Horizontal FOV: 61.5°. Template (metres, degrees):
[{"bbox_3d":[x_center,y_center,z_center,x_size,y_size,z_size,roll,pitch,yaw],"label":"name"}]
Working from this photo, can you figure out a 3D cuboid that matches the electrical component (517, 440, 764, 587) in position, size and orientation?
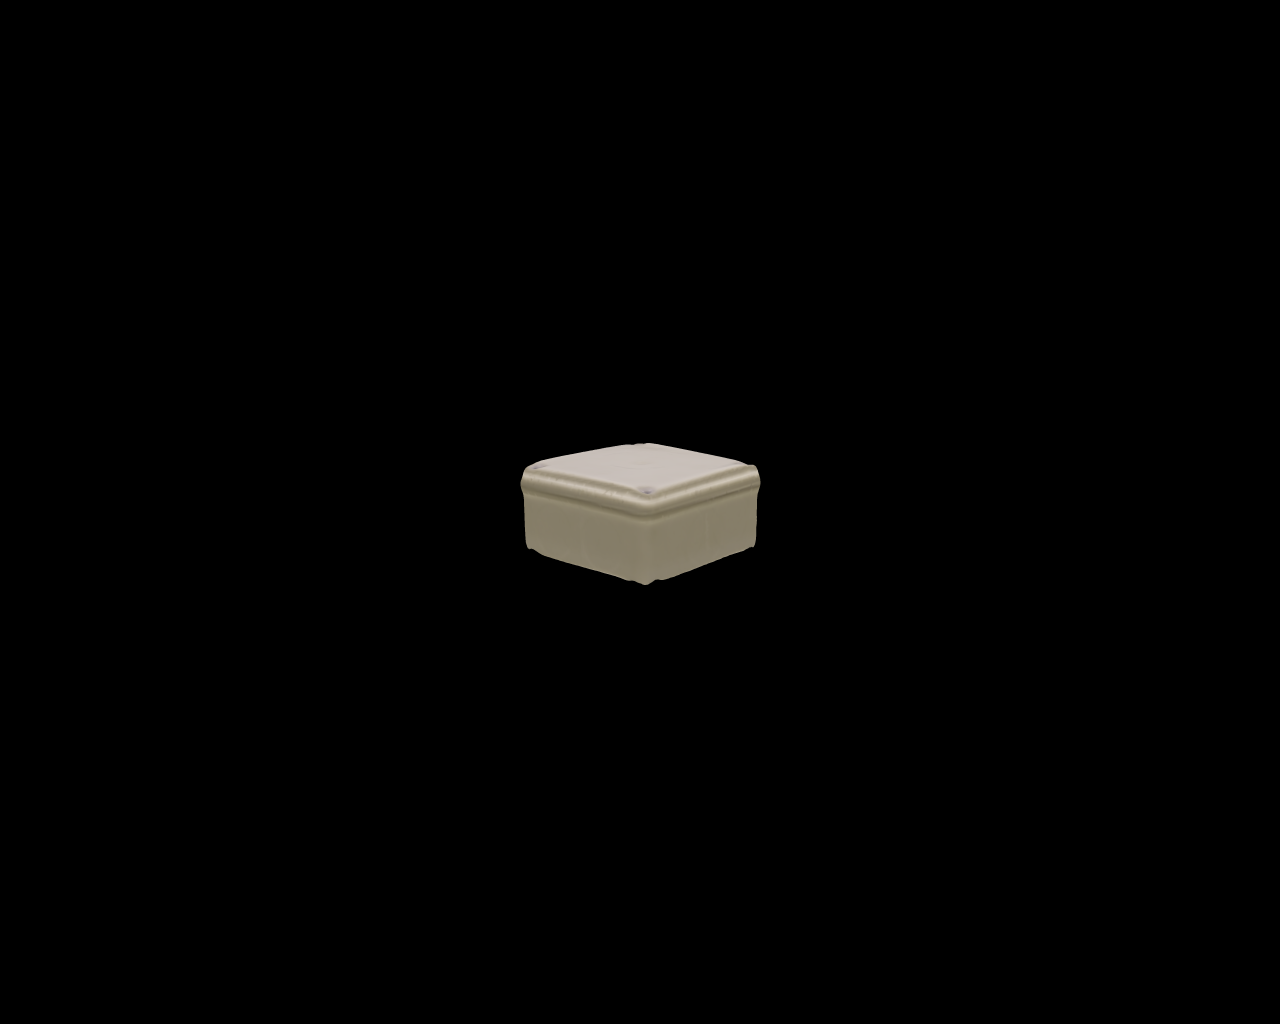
[{"bbox_3d":[0.001,-0.003,0.650,0.109,0.056,0.109,14,20,42],"label":"electrical component"}]
